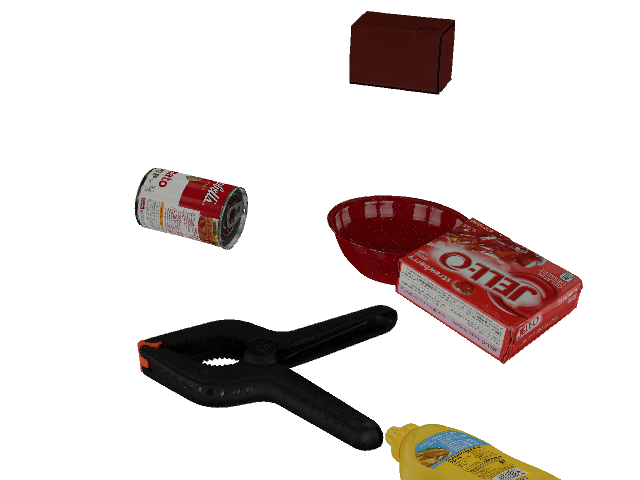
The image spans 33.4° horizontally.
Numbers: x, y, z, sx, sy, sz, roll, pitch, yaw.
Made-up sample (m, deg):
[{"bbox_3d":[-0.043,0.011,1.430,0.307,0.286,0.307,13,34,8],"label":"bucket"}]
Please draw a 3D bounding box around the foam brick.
[{"bbox_3d":[0.067,-0.156,0.882,0.078,0.051,0.053,10,27,17],"label":"foam brick"}]

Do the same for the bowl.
[{"bbox_3d":[0.085,0.005,1.158,0.162,0.055,0.162,4,24,-2],"label":"bowl"}]

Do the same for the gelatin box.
[{"bbox_3d":[0.103,0.028,0.656,0.073,0.030,0.089,-27,47,-37],"label":"gelatin box"}]

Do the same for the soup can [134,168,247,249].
[{"bbox_3d":[-0.137,-0.035,1.135,0.102,0.068,0.068,14,4,17],"label":"soup can"}]

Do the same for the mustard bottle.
[{"bbox_3d":[0.132,0.219,1.006,0.096,0.058,0.192,-14,24,-37],"label":"mustard bottle"}]

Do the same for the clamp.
[{"bbox_3d":[-0.038,0.094,0.849,0.210,0.036,0.164,7,31,13],"label":"clamp"}]
